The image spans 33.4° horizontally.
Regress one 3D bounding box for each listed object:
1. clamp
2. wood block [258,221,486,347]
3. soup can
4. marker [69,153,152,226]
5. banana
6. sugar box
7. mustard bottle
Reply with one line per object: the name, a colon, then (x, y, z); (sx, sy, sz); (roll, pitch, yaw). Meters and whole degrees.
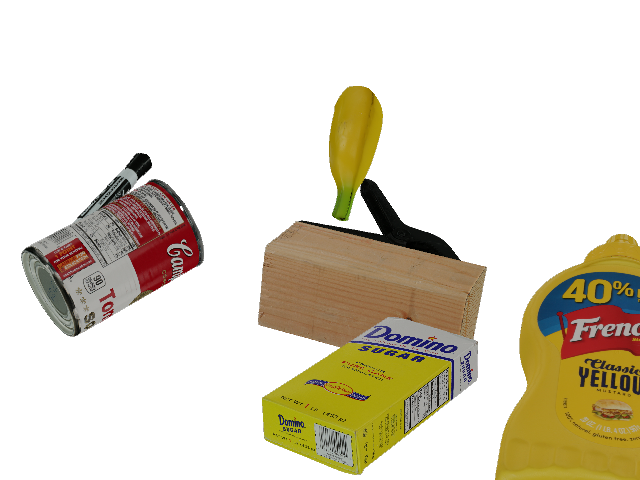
clamp: (0.080, 0.007, 1.264); (0.210, 0.036, 0.164); (37, 41, 26)
wood block: (0.051, 0.057, 1.075); (0.206, 0.091, 0.090); (14, 23, 17)
soup can: (-0.138, 0.011, 0.714); (0.102, 0.068, 0.069); (-31, 16, -27)
marker: (-0.186, -0.040, 0.950); (0.020, 0.020, 0.121); (0, 38, 31)
banana: (0.024, -0.087, 0.836); (0.037, 0.070, 0.197); (24, 25, -6)
sugar box: (0.044, 0.119, 0.861); (0.093, 0.048, 0.175); (14, 30, 35)
mustard bottle: (0.149, 0.064, 0.547); (0.096, 0.058, 0.191); (7, 42, 14)
